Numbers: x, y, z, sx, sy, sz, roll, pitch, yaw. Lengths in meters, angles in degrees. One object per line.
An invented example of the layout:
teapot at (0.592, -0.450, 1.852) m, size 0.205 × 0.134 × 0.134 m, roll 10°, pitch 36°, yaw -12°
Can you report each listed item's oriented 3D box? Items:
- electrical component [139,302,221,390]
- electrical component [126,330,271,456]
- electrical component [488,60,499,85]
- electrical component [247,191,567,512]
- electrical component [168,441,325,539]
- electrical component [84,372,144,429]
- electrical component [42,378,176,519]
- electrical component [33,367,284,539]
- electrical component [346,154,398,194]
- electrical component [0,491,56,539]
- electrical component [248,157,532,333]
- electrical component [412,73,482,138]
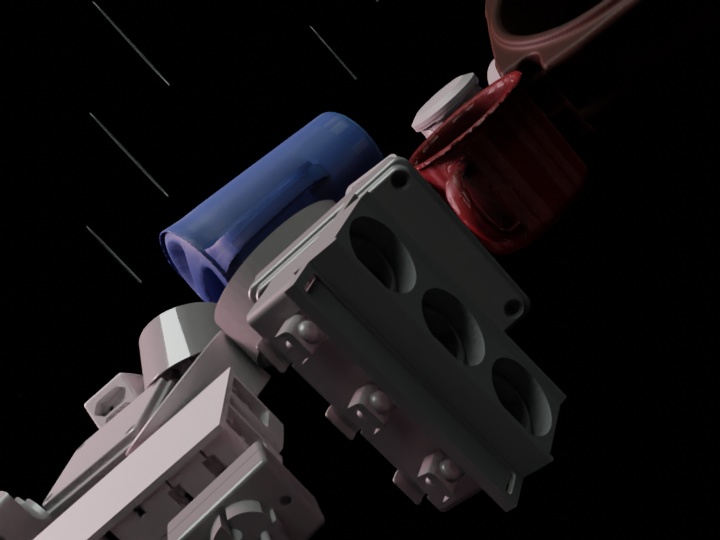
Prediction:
electrical component at (-0.144, 0.075, 0.941) m, size 0.099 × 0.099 × 0.064 m, roll -38°, pitch 53°, yaw 20°
electrical component at (-0.106, 0.103, 0.754) m, size 0.108 × 0.060 × 0.108 m, roll -53°, pitch 2°, yaw 3°
electrical component at (0.150, -0.183, 0.990) m, size 0.055 × 0.055 × 0.047 m, roll -47°, pitch 8°, yaw -23°
electrical component at (0.018, 0.037, 0.441) m, size 0.063 × 0.121 × 0.078 m, roll -38°, pitch 12°, yaw 32°
electrical component at (-0.055, 0.131, 0.529) m, size 0.066 × 0.047 × 0.077 m, roll -43°, pitch 11°, yaw -4°
electrical component at (-0.198, 0.134, 0.976) m, size 0.047 × 0.065 × 0.077 m, roll -41°, pitch -18°, yaw 8°
electrical component at (-0.184, 0.154, 0.858) m, size 0.109 × 0.056 × 0.108 m, roll -40°, pitch 12°, yaw 12°
electrical component at (-0.130, 0.156, 0.655) m, size 0.186 × 0.060 × 0.105 m, roll -41°, pitch 11°, yaw 6°
electrical component at (0.026, -0.023, 0.695) m, size 0.050 × 0.056 × 0.089 m, roll -35°, pitch 50°, yaw 34°
electrical component at (-0.263, 0.214, 0.815) m, size 0.061 × 0.089 × 0.150 m, roll -48°, pitch 12°, yaw -25°
electrical component at (0.015, 0.013, 0.578) m, size 0.109 × 0.108 × 0.056 m, roll -42°, pitch 9°, yaw 3°
electrical component at (0.095, -0.154, 1.073) m, size 0.080 × 0.051 × 0.080 m, roll -40°, pitch 11°, yaw 10°
